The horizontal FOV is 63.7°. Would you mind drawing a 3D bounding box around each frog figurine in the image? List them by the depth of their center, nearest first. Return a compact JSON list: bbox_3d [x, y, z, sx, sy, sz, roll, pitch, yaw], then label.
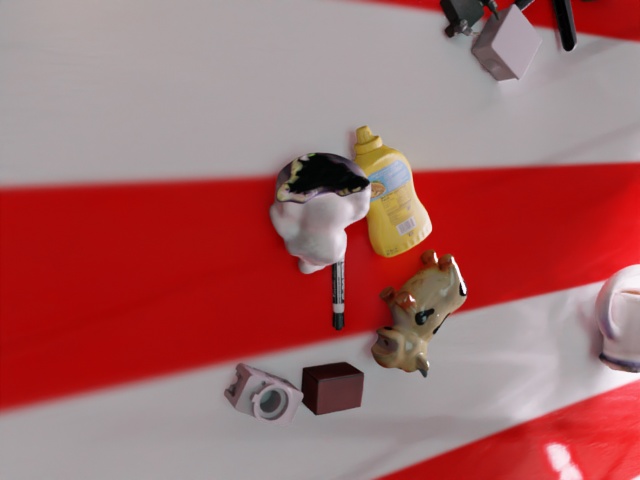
[{"bbox_3d":[0.002,-0.035,0.704,0.138,0.125,0.155,-21,-38,-14],"label":"frog figurine"}]

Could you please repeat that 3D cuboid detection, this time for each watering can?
[{"bbox_3d":[0.697,0.163,1.092,0.348,0.223,0.104,0,6,-28],"label":"watering can"}]
